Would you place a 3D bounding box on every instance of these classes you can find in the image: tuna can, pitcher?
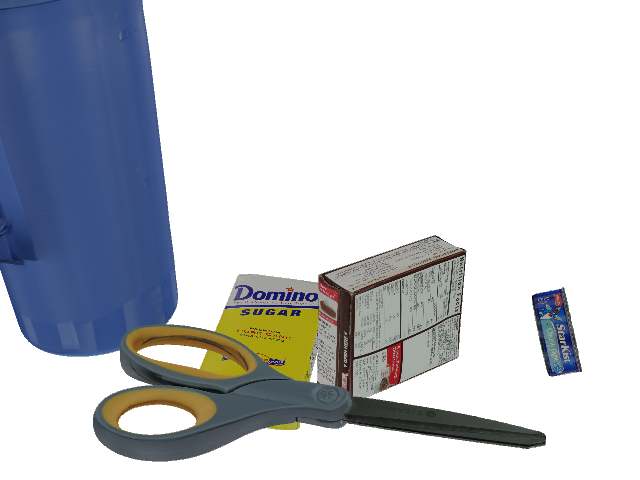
[{"bbox_3d":[0.236,0.092,1.068,0.034,0.086,0.086,-12,-3,12],"label":"tuna can"},{"bbox_3d":[-0.166,-0.047,0.664,0.149,0.243,0.145,-11,28,-9],"label":"pitcher"}]

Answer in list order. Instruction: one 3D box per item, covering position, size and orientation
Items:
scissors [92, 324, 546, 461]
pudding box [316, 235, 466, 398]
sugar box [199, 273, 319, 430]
[{"bbox_3d":[-0.012,0.081,0.468,0.202,0.016,0.096,16,33,23],"label":"scissors"},{"bbox_3d":[0.051,0.054,0.752,0.113,0.090,0.039,-19,30,-37],"label":"pudding box"},{"bbox_3d":[-0.050,0.096,0.971,0.093,0.048,0.176,7,34,5],"label":"sugar box"}]
